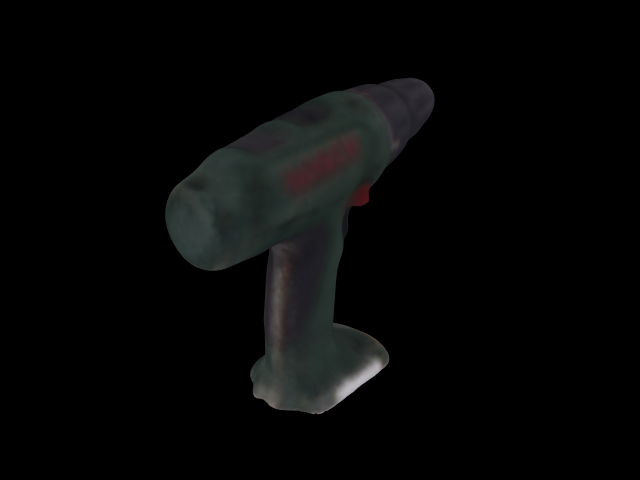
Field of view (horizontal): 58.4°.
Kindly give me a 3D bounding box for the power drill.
[{"bbox_3d":[0.004,0.001,0.400,0.075,0.208,0.230,17,28,37],"label":"power drill"}]
